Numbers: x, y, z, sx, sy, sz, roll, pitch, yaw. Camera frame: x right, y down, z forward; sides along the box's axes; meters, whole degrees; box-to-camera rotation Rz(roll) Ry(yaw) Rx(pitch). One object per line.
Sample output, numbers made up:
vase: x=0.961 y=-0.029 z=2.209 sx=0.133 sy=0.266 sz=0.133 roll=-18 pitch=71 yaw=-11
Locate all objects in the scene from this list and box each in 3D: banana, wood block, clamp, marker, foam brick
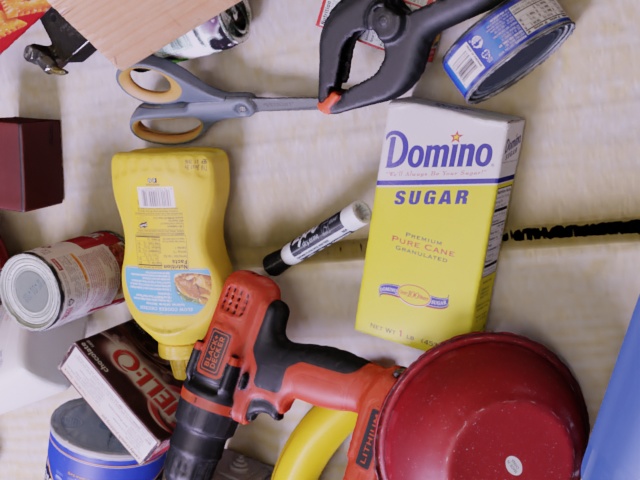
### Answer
banana: x=-0.002 y=0.186 z=0.864 sx=0.069 sy=0.037 sz=0.198 roll=13 pitch=111 yaw=-6
wood block: x=-0.087 y=-0.221 z=0.754 sx=0.206 sy=0.090 sz=0.090 roll=-26 pitch=50 yaw=17
clamp: x=0.060 y=-0.149 z=0.727 sx=0.120 sy=0.039 sz=0.172 roll=38 pitch=120 yaw=20
marker: x=-0.005 y=0.001 z=0.819 sx=0.121 sy=0.020 sz=0.020 roll=-31 pitch=85 yaw=46
foam brick: x=-0.263 y=-0.068 z=0.938 sx=0.051 sy=0.052 sz=0.078 roll=6 pitch=101 yaw=26

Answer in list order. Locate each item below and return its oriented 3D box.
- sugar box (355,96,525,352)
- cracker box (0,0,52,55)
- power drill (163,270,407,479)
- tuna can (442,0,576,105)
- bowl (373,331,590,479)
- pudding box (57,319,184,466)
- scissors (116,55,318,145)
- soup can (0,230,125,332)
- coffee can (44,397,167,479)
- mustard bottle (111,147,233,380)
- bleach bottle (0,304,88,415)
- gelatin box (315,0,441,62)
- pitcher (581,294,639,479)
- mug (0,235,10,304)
sugar box: x=0.084 y=-0.009 z=0.772 sx=0.093 sy=0.048 sz=0.176 roll=14 pitch=108 yaw=26
cracker box: x=-0.275 y=-0.256 z=0.882 sx=0.214 sy=0.072 sz=0.164 roll=-32 pitch=71 yaw=29
power drill: x=-0.024 y=0.134 z=0.809 sx=0.188 sy=0.057 sz=0.184 roll=20 pitch=93 yaw=26
tuna can: x=0.124 y=-0.128 z=0.705 sx=0.086 sy=0.086 sz=0.034 roll=-39 pitch=80 yaw=28
bowl: x=0.120 y=0.146 z=0.730 sx=0.162 sy=0.055 sz=0.162 roll=-2 pitch=98 yaw=-12
pudding box: x=-0.150 y=0.124 z=0.895 sx=0.113 sy=0.089 sz=0.039 roll=44 pitch=117 yaw=14
scissors: x=-0.074 y=-0.117 z=0.825 sx=0.202 sy=0.016 sz=0.096 roll=-10 pitch=135 yaw=30
soup can: x=-0.211 y=0.034 z=0.902 sx=0.069 sy=0.102 sz=0.068 roll=6 pitch=103 yaw=27
coffee can: x=-0.190 y=0.221 z=0.928 sx=0.103 sy=0.102 sz=0.140 roll=19 pitch=108 yaw=23
mustard bottle: x=-0.117 y=0.021 z=0.876 sx=0.096 sy=0.058 sz=0.191 roll=1 pitch=100 yaw=21
bleach bottle: x=-0.323 y=0.120 z=0.994 sx=0.251 sy=0.068 sz=0.102 roll=-22 pitch=50 yaw=35
gelatin box: x=0.049 y=-0.176 z=0.767 sx=0.089 sy=0.030 sz=0.073 roll=24 pitch=111 yaw=21
pitcher: x=0.256 y=0.073 z=0.650 sx=0.145 sy=0.149 sz=0.243 roll=16 pitch=112 yaw=1
mug: x=-0.327 y=0.028 z=0.978 sx=0.081 sy=0.093 sz=0.117 roll=64 pitch=154 yaw=8
